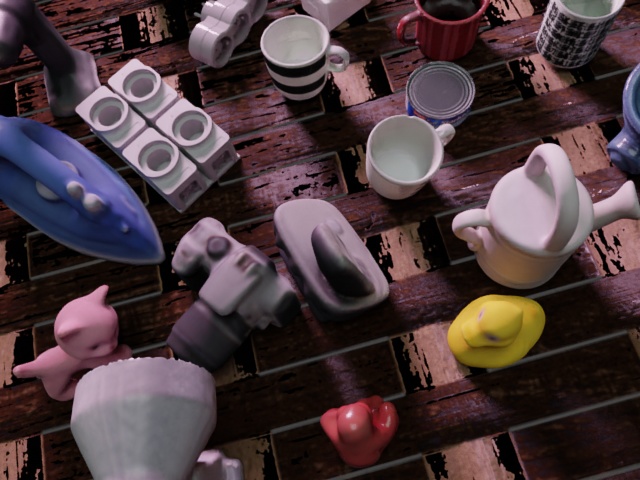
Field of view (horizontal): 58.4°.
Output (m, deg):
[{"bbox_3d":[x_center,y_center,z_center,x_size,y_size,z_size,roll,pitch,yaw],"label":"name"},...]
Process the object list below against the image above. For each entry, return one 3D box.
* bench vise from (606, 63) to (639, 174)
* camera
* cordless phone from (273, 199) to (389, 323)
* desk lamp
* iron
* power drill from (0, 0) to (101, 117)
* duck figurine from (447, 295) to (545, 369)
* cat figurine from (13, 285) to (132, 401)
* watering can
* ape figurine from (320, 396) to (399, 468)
[{"bbox_3d":[0.410,-0.189,0.607,0.121,0.220,0.207,30,75,16],"label":"bench vise"},{"bbox_3d":[-0.114,0.065,0.621,0.143,0.101,0.137,36,76,17],"label":"camera"},{"bbox_3d":[0.005,0.002,0.589,0.094,0.185,0.147,-33,70,-7],"label":"cordless phone"},{"bbox_3d":[-0.131,0.220,0.502,0.118,0.214,0.203,-12,68,1],"label":"desk lamp"},{"bbox_3d":[-0.298,-0.065,0.666,0.257,0.141,0.119,32,75,16],"label":"iron"},{"bbox_3d":[-0.352,-0.250,0.706,0.075,0.208,0.229,-21,68,-3],"label":"power drill"},{"bbox_3d":[0.187,0.088,0.593,0.104,0.086,0.077,-21,68,-3],"label":"duck figurine"},{"bbox_3d":[-0.261,0.109,0.608,0.128,0.118,0.067,-34,70,-8],"label":"cat figurine"},{"bbox_3d":[0.226,-0.028,0.575,0.173,0.194,0.101,-25,69,-5],"label":"watering can"},{"bbox_3d":[0.038,0.185,0.566,0.077,0.092,0.076,11,70,10],"label":"ape figurine"}]
